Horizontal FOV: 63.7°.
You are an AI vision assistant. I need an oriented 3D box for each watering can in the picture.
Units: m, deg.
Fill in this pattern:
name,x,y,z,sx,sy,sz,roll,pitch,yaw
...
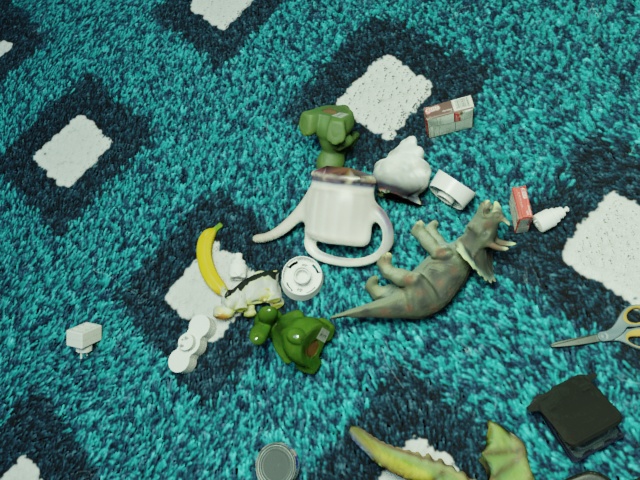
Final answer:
name,x,y,z,sx,sy,sz,roll,pitch,yaw
watering can,0.004,-0.059,1.179,0.348,0.104,0.223,9,97,21

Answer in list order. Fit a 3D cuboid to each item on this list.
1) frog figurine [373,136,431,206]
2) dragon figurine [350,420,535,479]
name,x,y,z,sx,sy,sz,roll,pitch,yaw
frog figurine,0.193,-0.171,1.181,0.138,0.121,0.160,10,81,47
dragon figurine,0.269,0.437,0.937,0.245,0.119,0.415,-34,64,-19
